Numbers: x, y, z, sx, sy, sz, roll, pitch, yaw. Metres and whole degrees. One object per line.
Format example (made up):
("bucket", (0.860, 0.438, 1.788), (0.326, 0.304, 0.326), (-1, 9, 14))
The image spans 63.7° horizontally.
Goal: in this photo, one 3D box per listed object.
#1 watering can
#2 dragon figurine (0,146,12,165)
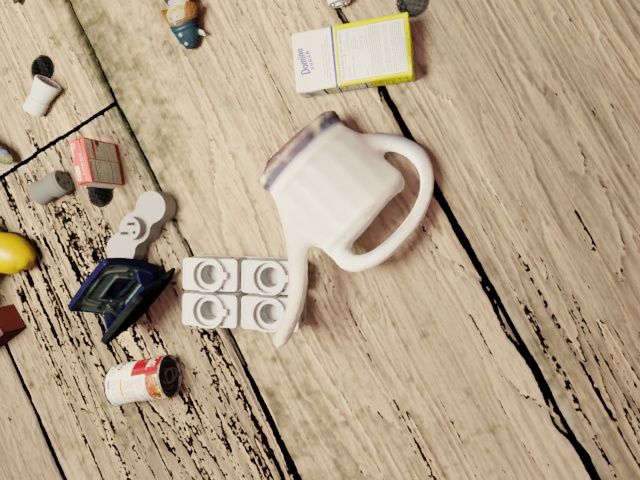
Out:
("watering can", (0.002, -0.037, 0.733), (0.349, 0.103, 0.225), (-44, 82, -8))
("dragon figurine", (-0.757, -0.190, 0.940), (0.411, 0.124, 0.239), (40, 117, 2))
